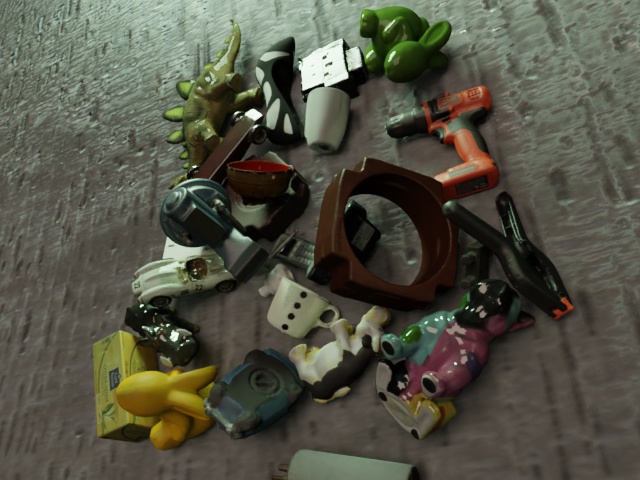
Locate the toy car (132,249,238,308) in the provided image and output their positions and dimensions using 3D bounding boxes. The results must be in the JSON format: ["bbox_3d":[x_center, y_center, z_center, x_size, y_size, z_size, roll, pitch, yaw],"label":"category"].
[{"bbox_3d":[-0.233,0.064,0.964,0.202,0.056,0.074,-12,53,-15],"label":"toy car"}]

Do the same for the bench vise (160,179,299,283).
[{"bbox_3d":[-0.183,-0.030,0.914,0.129,0.223,0.241,-58,39,6],"label":"bench vise"}]

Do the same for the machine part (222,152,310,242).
[{"bbox_3d":[-0.111,-0.082,1.016,0.179,0.056,0.179,-12,61,22],"label":"machine part"}]

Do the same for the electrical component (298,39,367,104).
[{"bbox_3d":[0.026,-0.330,1.069,0.134,0.058,0.115,-18,62,18],"label":"electrical component"}]

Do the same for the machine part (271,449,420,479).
[{"bbox_3d":[0.044,0.332,0.724,0.243,0.079,0.079,-1,66,25],"label":"machine part"}]

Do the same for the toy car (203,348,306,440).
[{"bbox_3d":[-0.102,0.248,0.816,0.109,0.161,0.102,34,129,20],"label":"toy car"}]

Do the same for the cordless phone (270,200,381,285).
[{"bbox_3d":[-0.002,-0.004,0.919,0.184,0.088,0.146,19,75,51],"label":"cordless phone"}]

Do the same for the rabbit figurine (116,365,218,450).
[{"bbox_3d":[-0.233,0.255,0.841,0.162,0.173,0.122,-13,57,25],"label":"rabbit figurine"}]

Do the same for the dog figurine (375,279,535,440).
[{"bbox_3d":[0.191,0.148,0.735,0.219,0.191,0.109,-26,46,-29],"label":"dog figurine"}]

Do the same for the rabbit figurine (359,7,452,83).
[{"bbox_3d":[0.156,-0.338,0.977,0.159,0.121,0.170,-5,47,0],"label":"rabbit figurine"}]

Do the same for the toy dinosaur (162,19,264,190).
[{"bbox_3d":[-0.231,-0.305,1.157,0.199,0.105,0.471,6,65,32],"label":"toy dinosaur"}]

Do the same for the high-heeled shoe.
[{"bbox_3d":[-0.061,-0.307,1.089,0.145,0.086,0.248,16,78,28],"label":"high-heeled shoe"}]

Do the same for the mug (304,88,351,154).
[{"bbox_3d":[0.003,-0.218,1.016,0.110,0.080,0.107,-12,65,48],"label":"mug"}]

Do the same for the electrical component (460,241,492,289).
[{"bbox_3d":[0.231,0.036,0.785,0.021,0.094,0.063,8,106,37],"label":"electrical component"}]

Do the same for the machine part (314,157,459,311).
[{"bbox_3d":[0.099,-0.005,0.795,0.201,0.087,0.201,15,69,-16],"label":"machine part"}]

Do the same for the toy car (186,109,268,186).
[{"bbox_3d":[-0.174,-0.160,1.026,0.202,0.053,0.089,-51,47,0],"label":"toy car"}]

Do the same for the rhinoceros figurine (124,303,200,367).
[{"bbox_3d":[-0.273,0.160,0.943,0.191,0.112,0.073,25,77,41],"label":"rhinoceros figurine"}]

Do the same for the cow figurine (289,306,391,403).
[{"bbox_3d":[0.045,0.171,0.808,0.167,0.068,0.098,-33,62,12],"label":"cow figurine"}]

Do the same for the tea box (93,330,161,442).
[{"bbox_3d":[-0.333,0.255,0.934,0.068,0.098,0.170,-28,59,12],"label":"tea box"}]
